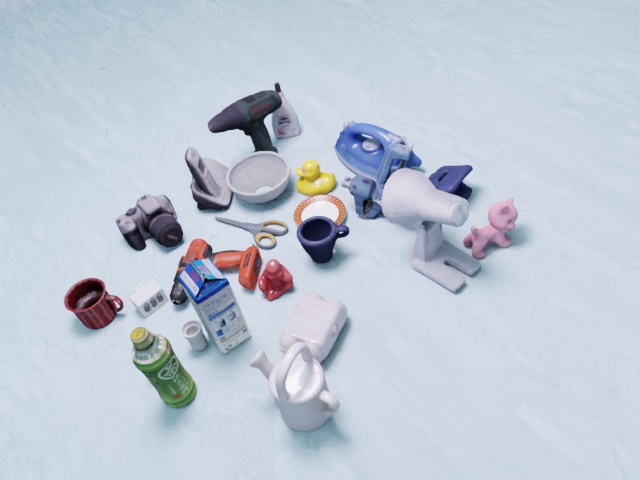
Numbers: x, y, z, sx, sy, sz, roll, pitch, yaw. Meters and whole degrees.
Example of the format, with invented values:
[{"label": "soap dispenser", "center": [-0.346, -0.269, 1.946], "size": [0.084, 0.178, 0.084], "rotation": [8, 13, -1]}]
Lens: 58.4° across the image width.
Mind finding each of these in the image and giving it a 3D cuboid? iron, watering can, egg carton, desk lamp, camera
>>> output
[{"label": "iron", "center": [0.126, -0.242, 1.456], "size": [0.257, 0.142, 0.119], "rotation": [28, 59, 31]}, {"label": "watering can", "center": [-0.047, 0.252, 1.013], "size": [0.172, 0.194, 0.101], "rotation": [2, 49, 13]}, {"label": "egg carton", "center": [-0.012, 0.178, 1.157], "size": [0.107, 0.069, 0.150], "rotation": [14, 53, 22]}, {"label": "desk lamp", "center": [0.236, -0.031, 1.199], "size": [0.202, 0.214, 0.118], "rotation": [33, 62, 33]}, {"label": "camera", "center": [-0.410, -0.039, 1.404], "size": [0.143, 0.101, 0.136], "rotation": [-35, 52, -20]}]

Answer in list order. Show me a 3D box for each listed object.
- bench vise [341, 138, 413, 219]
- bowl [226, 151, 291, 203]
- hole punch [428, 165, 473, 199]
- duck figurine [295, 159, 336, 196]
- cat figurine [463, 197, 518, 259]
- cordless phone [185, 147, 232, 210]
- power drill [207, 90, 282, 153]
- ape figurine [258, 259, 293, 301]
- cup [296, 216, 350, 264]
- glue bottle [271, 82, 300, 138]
[{"label": "bench vise", "center": [0.148, -0.131, 1.300], "size": [0.207, 0.220, 0.121], "rotation": [-6, 48, 6]}, {"label": "bowl", "center": [-0.151, -0.149, 1.471], "size": [0.167, 0.075, 0.167], "rotation": [-5, 48, 6]}, {"label": "hole punch", "center": [0.299, -0.133, 1.360], "size": [0.100, 0.091, 0.109], "rotation": [27, 59, 30]}, {"label": "duck figurine", "center": [-0.014, -0.166, 1.452], "size": [0.104, 0.086, 0.077], "rotation": [-2, 48, 9]}, {"label": "cat figurine", "center": [0.376, -0.035, 1.241], "size": [0.128, 0.118, 0.067], "rotation": [-25, 49, -11]}, {"label": "cordless phone", "center": [-0.288, -0.179, 1.449], "size": [0.094, 0.185, 0.147], "rotation": [-8, 48, 4]}, {"label": "power drill", "center": [-0.182, -0.283, 1.505], "size": [0.075, 0.209, 0.230], "rotation": [27, 59, 30]}, {"label": "ape figurine", "center": [-0.098, 0.078, 1.247], "size": [0.077, 0.092, 0.076], "rotation": [2, 49, 12]}, {"label": "cup", "center": [0.012, 0.005, 1.290], "size": [0.117, 0.095, 0.091], "rotation": [-8, 48, 4]}, {"label": "glue bottle", "center": [-0.105, -0.361, 1.585], "size": [0.078, 0.173, 0.037], "rotation": [-12, 48, 0]}]
